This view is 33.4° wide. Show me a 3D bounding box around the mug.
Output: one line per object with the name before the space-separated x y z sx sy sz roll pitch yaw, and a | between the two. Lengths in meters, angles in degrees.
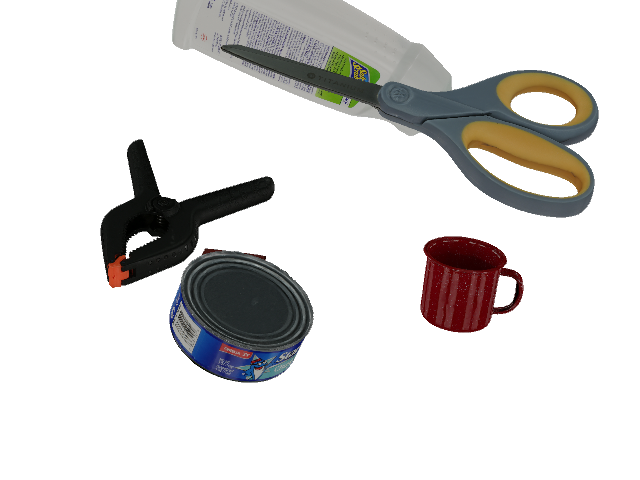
mug | 0.169 0.052 1.204 0.117 0.081 0.093 7 24 4

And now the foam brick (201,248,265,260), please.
foam brick | -0.074 0.052 0.865 0.053 0.078 0.051 5 14 1

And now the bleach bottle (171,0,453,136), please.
bleach bottle | 0.005 -0.148 0.866 0.251 0.068 0.103 29 -34 4

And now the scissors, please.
scissors | 0.056 -0.079 0.551 0.202 0.096 0.016 32 -32 16

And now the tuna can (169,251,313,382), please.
tuna can | -0.050 0.047 0.665 0.086 0.034 0.086 17 36 -12

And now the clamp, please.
clamp | -0.162 -0.029 1.057 0.165 0.036 0.209 21 41 18
